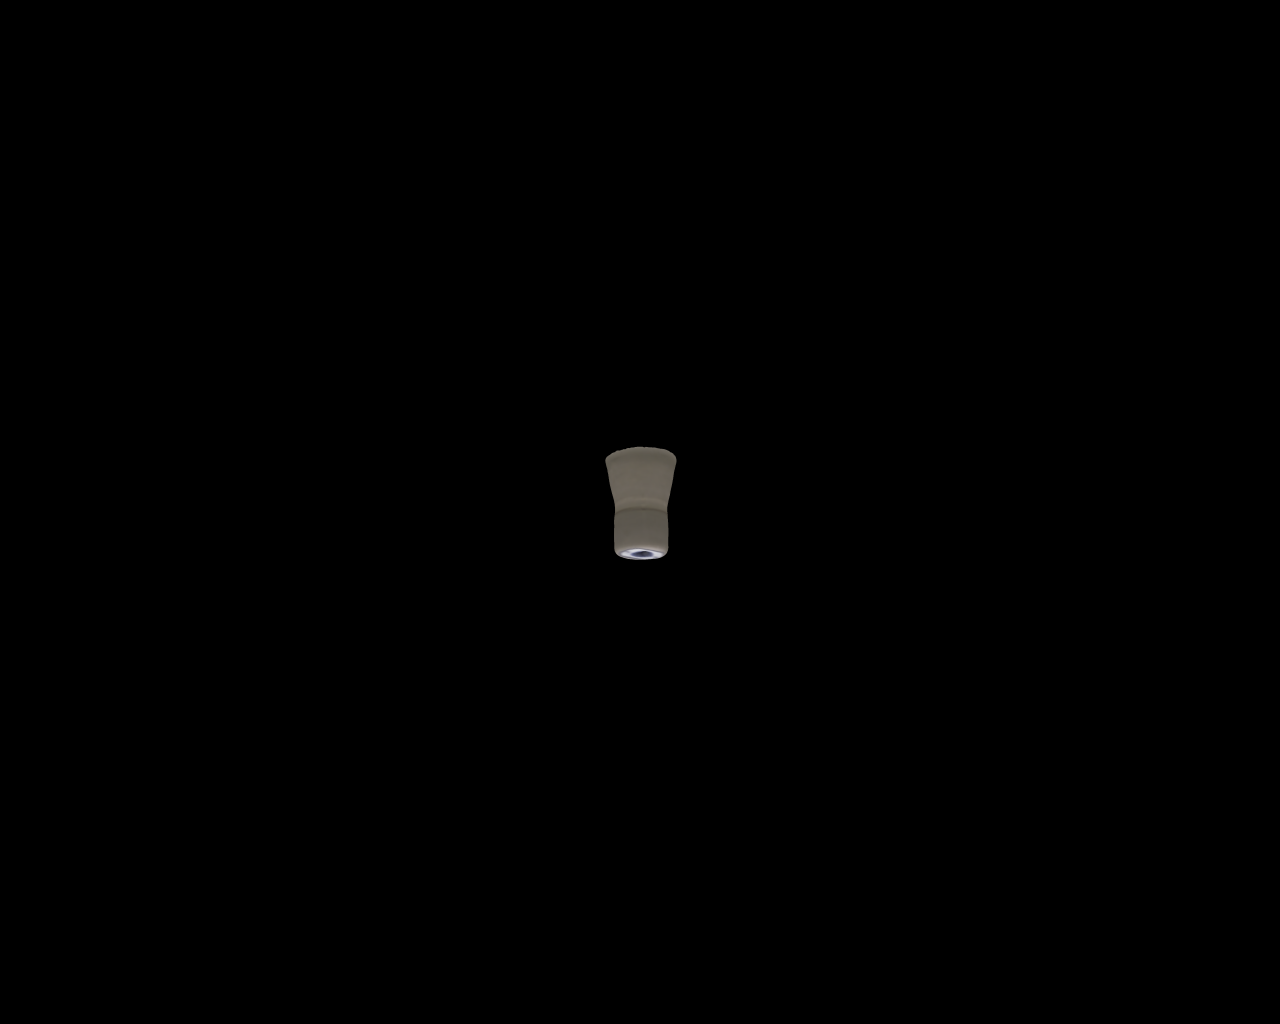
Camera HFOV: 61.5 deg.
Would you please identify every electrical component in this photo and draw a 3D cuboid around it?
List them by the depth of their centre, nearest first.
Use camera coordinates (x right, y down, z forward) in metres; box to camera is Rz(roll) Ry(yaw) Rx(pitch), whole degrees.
[{"bbox_3d":[0.001,-0.003,0.650,0.044,0.065,0.044,0,-16,0],"label":"electrical component"}]
